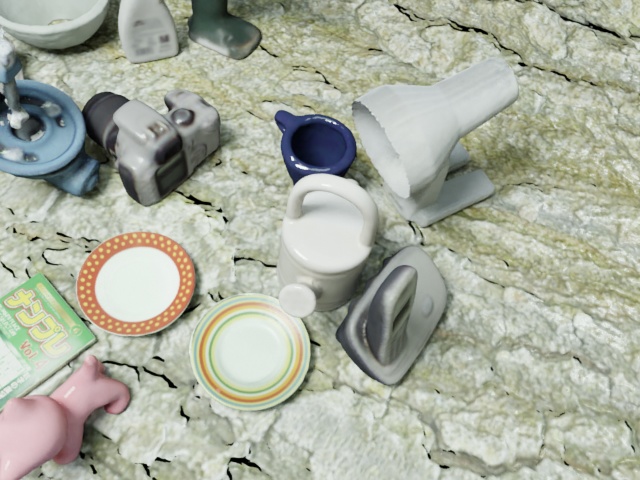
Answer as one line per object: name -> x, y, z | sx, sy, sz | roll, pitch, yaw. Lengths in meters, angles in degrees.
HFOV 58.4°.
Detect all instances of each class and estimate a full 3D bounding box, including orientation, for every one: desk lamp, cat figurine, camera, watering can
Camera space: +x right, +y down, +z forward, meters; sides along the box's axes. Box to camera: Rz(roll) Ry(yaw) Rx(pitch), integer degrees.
desk lamp -> 0.133, -0.112, 0.675 | 0.203, 0.213, 0.117 | -24, 67, -19
cat figurine -> -0.248, 0.161, 0.533 | 0.067, 0.118, 0.128 | 33, 63, 11
camera -> -0.216, -0.141, 0.709 | 0.136, 0.101, 0.143 | 36, 63, 12
watering can -> 0.008, 0.003, 0.608 | 0.101, 0.194, 0.173 | 2, 62, -6

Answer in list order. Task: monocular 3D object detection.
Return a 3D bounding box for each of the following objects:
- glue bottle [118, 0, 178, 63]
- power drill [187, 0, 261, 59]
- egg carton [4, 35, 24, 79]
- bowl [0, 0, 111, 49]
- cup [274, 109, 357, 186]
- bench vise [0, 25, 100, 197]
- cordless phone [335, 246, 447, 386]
glue bottle -> -0.235, -0.313, 0.758 | 0.078, 0.173, 0.037 | -15, 65, -15
power drill -> -0.128, -0.355, 0.774 | 0.229, 0.208, 0.076 | 25, 62, 6
egg carton -> -0.463, -0.212, 0.733 | 0.150, 0.069, 0.107 | -21, 66, -17
bowl -> -0.373, -0.324, 0.802 | 0.167, 0.075, 0.167 | 3, 62, -6
cup -> -0.016, -0.102, 0.718 | 0.117, 0.095, 0.092 | 41, 65, 15
bench vise -> -0.361, -0.139, 0.621 | 0.207, 0.220, 0.121 | 6, 61, -4
cordless phone -> 0.089, 0.059, 0.593 | 0.094, 0.185, 0.148 | 31, 63, 10
